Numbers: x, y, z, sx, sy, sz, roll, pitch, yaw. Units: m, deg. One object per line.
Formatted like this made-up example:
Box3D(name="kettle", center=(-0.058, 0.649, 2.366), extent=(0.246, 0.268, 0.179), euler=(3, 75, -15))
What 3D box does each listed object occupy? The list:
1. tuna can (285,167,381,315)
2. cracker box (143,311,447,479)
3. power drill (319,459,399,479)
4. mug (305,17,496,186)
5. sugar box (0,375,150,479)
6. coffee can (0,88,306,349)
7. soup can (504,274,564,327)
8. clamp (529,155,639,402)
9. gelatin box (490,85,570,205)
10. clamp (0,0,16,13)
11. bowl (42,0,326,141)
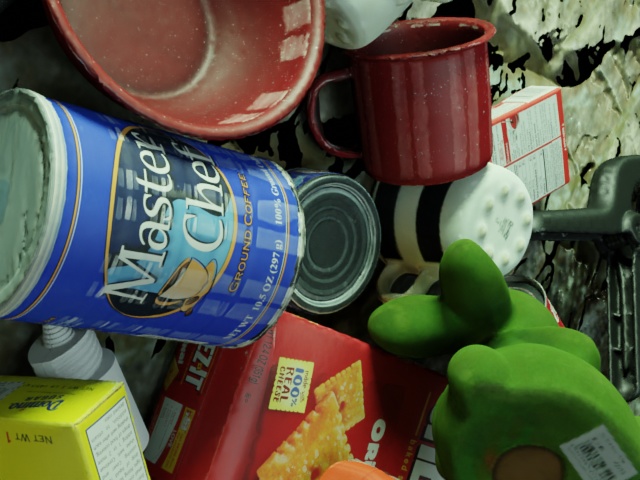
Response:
Box3D(name="tuna can", center=(-0.004, 0.001, 0.634), extent=(0.085, 0.034, 0.086), euler=(-9, 104, -40))
Box3D(name="cracker box", center=(-0.004, 0.137, 0.635), extent=(0.213, 0.072, 0.164), euler=(26, 81, -42))
Box3D(name="power drill", center=(0.033, 0.225, 0.602), extent=(0.184, 0.057, 0.187), euler=(-54, 133, -19))
Box3D(name="mug", center=(0.049, -0.081, 0.638), extent=(0.117, 0.093, 0.081), euler=(-11, 113, -8))
Box3D(name="sugar box", center=(-0.121, 0.152, 0.517), extent=(0.048, 0.093, 0.176), euler=(-39, 123, -56))
Box3D(name="coffee can", center=(-0.092, -0.005, 0.510), extent=(0.140, 0.103, 0.103), euler=(13, 90, -42))
Box3D(name="soup can", center=(0.147, 0.083, 0.759), extent=(0.068, 0.069, 0.102), euler=(-52, 127, -21))
Box3D(name="clamp", center=(0.219, -0.007, 0.802), extent=(0.164, 0.036, 0.209), euler=(50, 50, -22))
Box3D(name="gelatin box", center=(0.135, -0.061, 0.747), extent=(0.089, 0.030, 0.073), euler=(-28, 117, -35))
Box3D(name="clamp", center=(-0.189, -0.075, 0.457), extent=(0.120, 0.039, 0.171), euler=(11, 93, -37))
Box3D(name="bowl", center=(-0.075, -0.120, 0.518), extent=(0.161, 0.055, 0.162), euler=(12, 71, -37))
